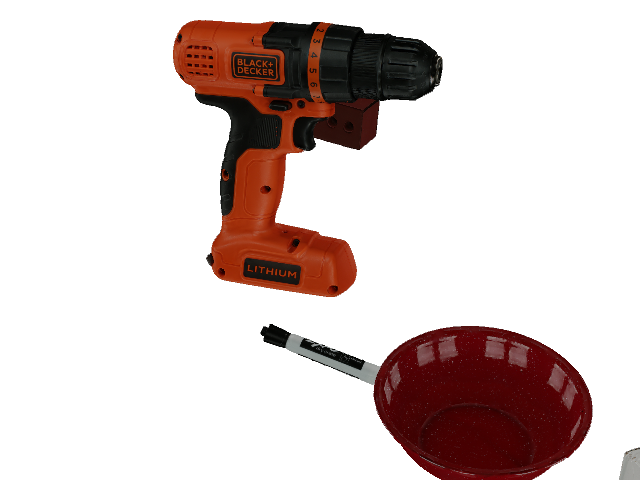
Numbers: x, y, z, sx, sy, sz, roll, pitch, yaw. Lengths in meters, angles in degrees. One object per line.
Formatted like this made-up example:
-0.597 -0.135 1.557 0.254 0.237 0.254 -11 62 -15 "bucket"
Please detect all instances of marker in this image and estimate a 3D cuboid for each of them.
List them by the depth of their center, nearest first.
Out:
-0.001 0.109 1.028 0.121 0.020 0.020 21 4 11 "marker"

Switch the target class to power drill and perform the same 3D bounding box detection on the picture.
-0.010 -0.058 0.738 0.185 0.188 0.057 8 23 18 "power drill"

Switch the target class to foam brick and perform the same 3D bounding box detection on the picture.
0.025 -0.149 1.280 0.078 0.053 0.051 17 33 22 "foam brick"

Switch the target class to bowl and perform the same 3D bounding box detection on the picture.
0.120 0.135 0.808 0.162 0.055 0.162 0 35 0 "bowl"

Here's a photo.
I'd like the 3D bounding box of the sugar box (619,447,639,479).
0.200 0.183 0.499 0.048 0.093 0.176 -9 30 -21 "sugar box"
